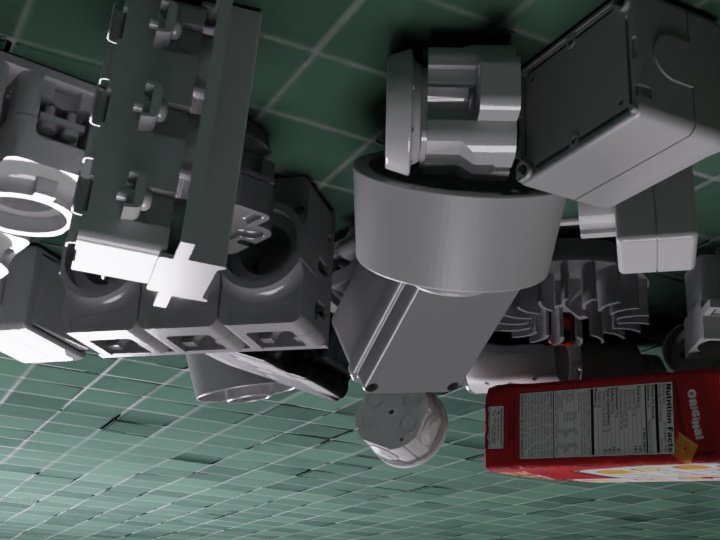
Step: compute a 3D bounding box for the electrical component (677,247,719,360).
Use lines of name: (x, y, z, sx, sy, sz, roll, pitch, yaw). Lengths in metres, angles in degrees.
electrical component: (0.278, 0.024, 0.703, 0.121, 0.063, 0.078, 2, 159, 2)

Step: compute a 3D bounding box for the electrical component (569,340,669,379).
electrical component: (0.215, 0.082, 0.887, 0.081, 0.043, 0.043, 5, 159, -8)

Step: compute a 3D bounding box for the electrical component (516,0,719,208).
electrical component: (0.114, -0.070, 0.482, 0.061, 0.061, 0.096, 13, 156, -25)

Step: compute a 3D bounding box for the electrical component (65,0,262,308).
electrical component: (-0.084, -0.055, 0.461, 0.063, 0.121, 0.078, 11, 157, -15)

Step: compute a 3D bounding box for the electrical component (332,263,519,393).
electrical component: (0.040, 0.019, 0.650, 0.078, 0.057, 0.113, 3, 132, -29)

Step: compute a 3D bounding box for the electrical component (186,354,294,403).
electrical component: (-0.100, 0.079, 0.921, 0.099, 0.064, 0.099, -9, 167, -2)

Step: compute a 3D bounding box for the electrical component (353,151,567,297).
electrical component: (0.048, -0.021, 0.545, 0.108, 0.060, 0.108, 4, -163, -1)

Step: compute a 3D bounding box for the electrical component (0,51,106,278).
electrical component: (-0.221, -0.049, 0.576, 0.105, 0.060, 0.186, 18, 154, -34)

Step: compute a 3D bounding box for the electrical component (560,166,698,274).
electrical component: (0.134, -0.036, 0.562, 0.077, 0.065, 0.047, -4, 158, 14)

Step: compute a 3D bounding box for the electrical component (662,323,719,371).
electrical component: (0.288, 0.069, 0.843, 0.079, 0.044, 0.077, -11, 155, 30)

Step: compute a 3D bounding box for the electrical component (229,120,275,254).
electrical component: (-0.077, -0.046, 0.571, 0.058, 0.057, 0.078, 19, 154, -36)

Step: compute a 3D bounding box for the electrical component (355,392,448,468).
electrical component: (0.038, 0.142, 1.013, 0.080, 0.080, 0.051, -7, 151, 23)

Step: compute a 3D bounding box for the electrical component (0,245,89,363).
electrical component: (-0.234, 0.023, 0.762, 0.061, 0.061, 0.096, -4, 158, 17)

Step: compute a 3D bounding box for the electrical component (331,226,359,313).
electrical component: (0.000, 0.000, 0.700, 0.055, 0.048, 0.066, -26, 146, 38)

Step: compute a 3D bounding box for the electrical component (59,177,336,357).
electrical component: (-0.097, -0.001, 0.646, 0.150, 0.089, 0.061, -4, 158, 15)

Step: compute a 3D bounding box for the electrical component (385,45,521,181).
electrical component: (0.040, -0.072, 0.493, 0.057, 0.058, 0.078, 1, 166, 1)

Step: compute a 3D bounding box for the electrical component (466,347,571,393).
electrical component: (0.137, 0.083, 0.896, 0.077, 0.043, 0.079, -8, 156, 26)
